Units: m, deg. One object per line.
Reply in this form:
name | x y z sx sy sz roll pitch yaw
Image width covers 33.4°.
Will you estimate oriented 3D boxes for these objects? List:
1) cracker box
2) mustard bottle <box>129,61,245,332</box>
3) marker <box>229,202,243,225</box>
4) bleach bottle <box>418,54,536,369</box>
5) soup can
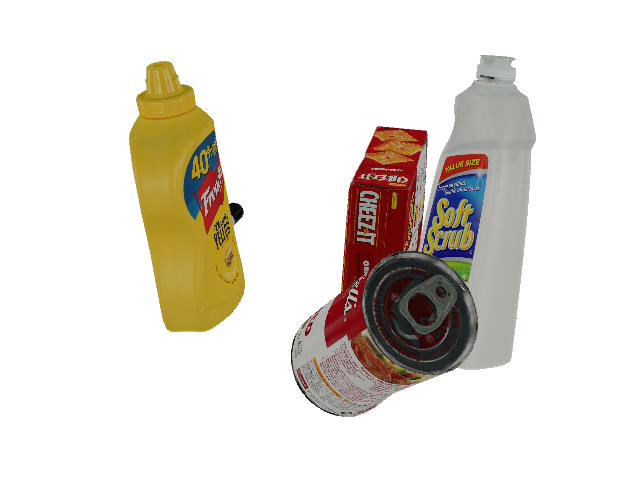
cracker box | 0.075 -0.022 1.216 0.072 0.164 0.213 6 23 9
mustard bottle | -0.100 -0.036 0.779 0.058 0.191 0.096 -1 25 17
marker | -0.101 -0.006 1.040 0.020 0.020 0.121 0 26 17
bleach bottle | 0.126 -0.027 0.882 0.067 0.251 0.103 -4 16 -32
soup can | 0.033 0.055 0.595 0.068 0.068 0.102 0 -21 -26
